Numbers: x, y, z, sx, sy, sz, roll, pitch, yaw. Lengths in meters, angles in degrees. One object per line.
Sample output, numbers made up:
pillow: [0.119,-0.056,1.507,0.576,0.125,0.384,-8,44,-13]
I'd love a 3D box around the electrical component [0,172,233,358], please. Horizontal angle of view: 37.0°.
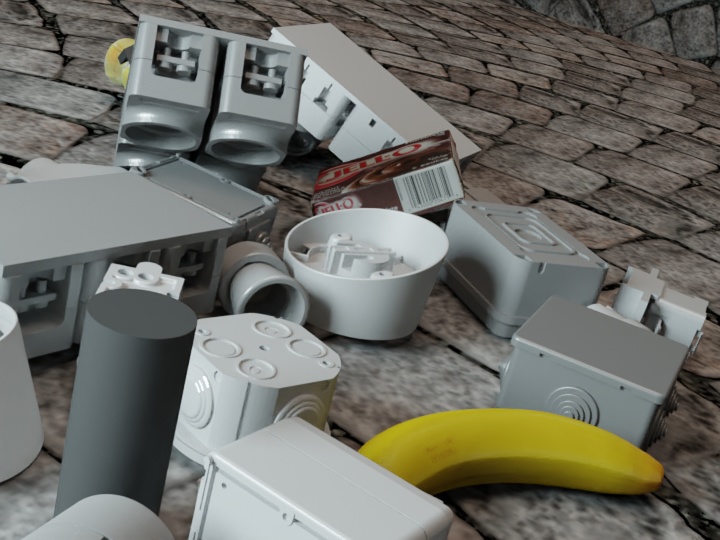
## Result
electrical component: [-0.157,-0.003,0.579,0.089,0.061,0.150,28,25,31]

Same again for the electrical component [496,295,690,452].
electrical component: [0.134,0.062,0.623,0.100,0.048,0.100,22,22,19]

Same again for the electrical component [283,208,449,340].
electrical component: [0.000,0.000,0.670,0.099,0.064,0.099,13,21,-5]

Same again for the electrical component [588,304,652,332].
electrical component: [0.164,0.046,0.698,0.040,0.040,0.046,6,17,-21]

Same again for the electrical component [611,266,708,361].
electrical component: [0.209,0.033,0.755,0.064,0.042,0.081,22,23,14]

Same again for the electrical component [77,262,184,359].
electrical component: [-0.112,0.034,0.525,0.048,0.055,0.066,12,21,-6]

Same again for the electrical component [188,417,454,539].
electrical component: [-0.020,0.101,0.408,0.096,0.061,0.061,26,24,28]

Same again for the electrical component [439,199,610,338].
electrical component: [0.110,0.000,0.753,0.078,0.057,0.113,5,23,-24]

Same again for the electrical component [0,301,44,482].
electrical component: [-0.189,0.049,0.459,0.099,0.064,0.099,0,19,0]

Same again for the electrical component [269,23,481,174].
electrical component: [0.002,-0.134,0.946,0.186,0.060,0.105,42,28,11]

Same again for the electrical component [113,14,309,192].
electrical component: [-0.111,-0.100,0.744,0.105,0.060,0.186,9,-13,-14]

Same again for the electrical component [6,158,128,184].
electrical component: [-0.197,-0.048,0.695,0.079,0.043,0.077,28,25,32]

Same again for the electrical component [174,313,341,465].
electrical component: [-0.050,0.059,0.509,0.080,0.051,0.080,13,21,-5]

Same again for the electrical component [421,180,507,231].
electrical component: [0.082,-0.039,0.854,0.064,0.042,0.081,2,23,-25]

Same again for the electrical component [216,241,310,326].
electrical component: [-0.059,0.013,0.628,0.045,0.045,0.055,3,23,-27]

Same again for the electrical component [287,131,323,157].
electrical component: [-0.053,-0.127,0.992,0.040,0.040,0.046,18,15,8]

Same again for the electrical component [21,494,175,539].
electrical component: [-0.091,0.107,0.358,0.055,0.055,0.047,19,18,12]

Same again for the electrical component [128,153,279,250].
electrical component: [-0.099,-0.024,0.680,0.096,0.061,0.062,26,23,13]
